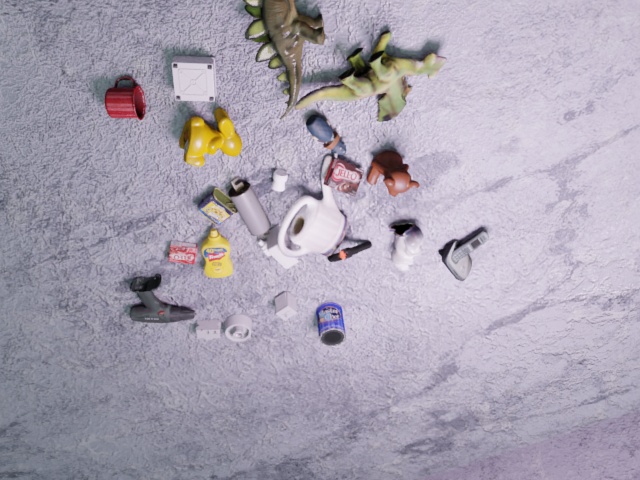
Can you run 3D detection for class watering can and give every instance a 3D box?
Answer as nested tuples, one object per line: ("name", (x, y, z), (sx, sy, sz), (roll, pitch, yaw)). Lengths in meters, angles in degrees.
("watering can", (0.005, -0.083, 1.647), (0.222, 0.346, 0.105), (26, 9, -38))

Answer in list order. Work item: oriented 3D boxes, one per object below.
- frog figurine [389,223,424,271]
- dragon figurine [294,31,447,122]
("frog figurine", (0.297, 0.028, 1.748), (0.124, 0.157, 0.138), (-24, 21, -23))
("dragon figurine", (0.154, -0.413, 1.430), (0.407, 0.125, 0.239), (-30, -47, 17))
